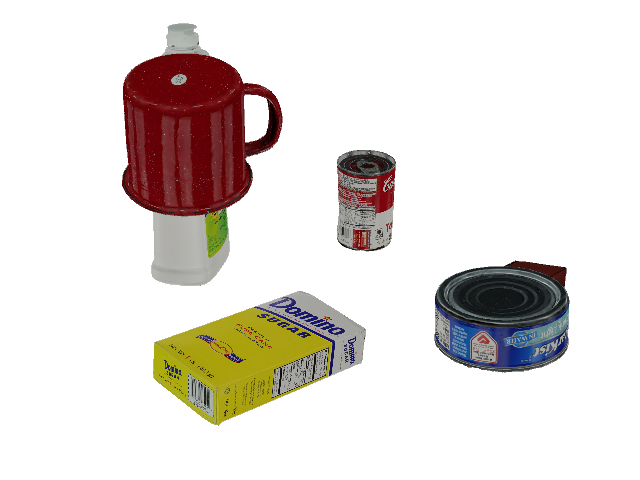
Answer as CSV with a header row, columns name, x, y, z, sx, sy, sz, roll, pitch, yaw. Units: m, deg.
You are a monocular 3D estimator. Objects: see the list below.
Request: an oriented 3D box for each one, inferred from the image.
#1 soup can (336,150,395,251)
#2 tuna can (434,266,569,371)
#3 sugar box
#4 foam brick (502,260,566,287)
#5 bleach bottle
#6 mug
name,x,y,z,sx,sy,sz,roll,pitch,yaw
soup can,0.052,-0.046,1.253,0.068,0.102,0.068,0,28,0
tuna can,0.116,0.048,0.683,0.086,0.034,0.086,-3,23,1
sugar box,-0.053,0.101,0.966,0.175,0.048,0.093,-21,37,-39
foam brick,0.194,0.063,0.994,0.053,0.078,0.051,8,14,29
bleach bottle,-0.134,-0.088,1.067,0.068,0.251,0.102,5,25,12
mug,-0.082,-0.078,0.741,0.117,0.081,0.093,-10,39,-16
